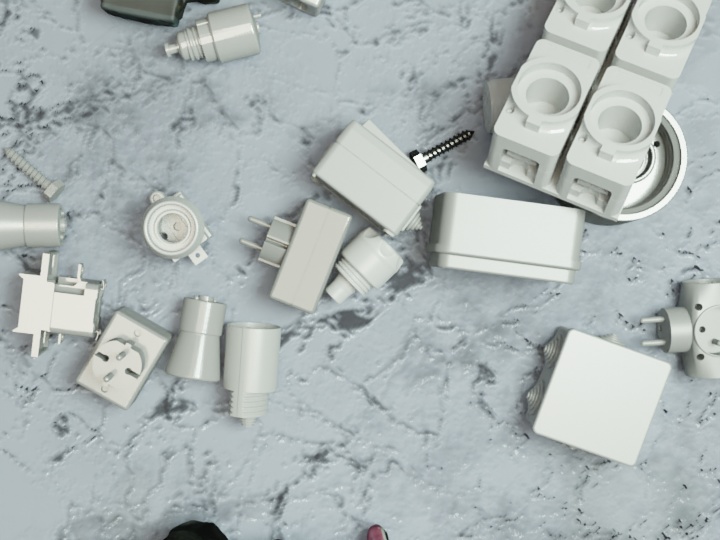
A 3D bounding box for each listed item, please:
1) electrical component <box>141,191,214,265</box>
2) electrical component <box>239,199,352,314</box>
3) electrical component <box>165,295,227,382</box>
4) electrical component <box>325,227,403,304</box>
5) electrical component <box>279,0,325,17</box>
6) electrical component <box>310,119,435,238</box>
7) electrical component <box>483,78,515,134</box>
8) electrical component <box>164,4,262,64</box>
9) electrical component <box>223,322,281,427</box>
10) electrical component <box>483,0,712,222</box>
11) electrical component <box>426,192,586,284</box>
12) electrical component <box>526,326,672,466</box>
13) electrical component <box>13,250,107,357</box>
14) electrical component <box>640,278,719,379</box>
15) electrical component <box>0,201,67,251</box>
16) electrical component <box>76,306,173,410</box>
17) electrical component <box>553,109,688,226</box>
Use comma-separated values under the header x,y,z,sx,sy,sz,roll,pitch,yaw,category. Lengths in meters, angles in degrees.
x,y,z,sx,sy,sz,roll,pitch,yaw,category
-0.144,-0.033,0.840,0.048,0.055,0.066,-36,95,0,electrical component
-0.057,-0.019,0.849,0.076,0.047,0.083,22,93,-4,electrical component
-0.128,0.053,0.854,0.044,0.044,0.065,10,89,-3,electrical component
0.000,0.000,0.855,0.062,0.043,0.043,-44,95,1,electrical component
-0.047,-0.248,0.833,0.066,0.047,0.076,24,93,-4,electrical component
0.016,-0.069,0.841,0.096,0.062,0.061,37,89,-5,electrical component
0.128,-0.130,0.851,0.055,0.045,0.045,-5,94,-2,electrical component
-0.113,-0.180,0.838,0.078,0.040,0.040,-14,95,-2,electrical component
-0.087,0.084,0.857,0.043,0.043,0.081,4,94,-3,electrical component
0.179,-0.144,0.798,0.105,0.060,0.186,24,68,10,electrical component
0.112,-0.024,0.841,0.113,0.078,0.057,7,91,-3,electrical component
0.189,0.099,0.868,0.100,0.048,0.099,20,93,-4,electrical component
-0.235,0.027,0.847,0.064,0.042,0.081,8,94,-5,electrical component
0.266,0.048,0.870,0.079,0.044,0.077,-4,94,-2,electrical component
-0.264,-0.035,0.842,0.065,0.044,0.044,-1,94,-7,electrical component
-0.185,0.071,0.834,0.047,0.076,0.065,31,92,-4,electrical component
0.205,-0.088,0.850,0.108,0.060,0.108,0,94,-3,electrical component
